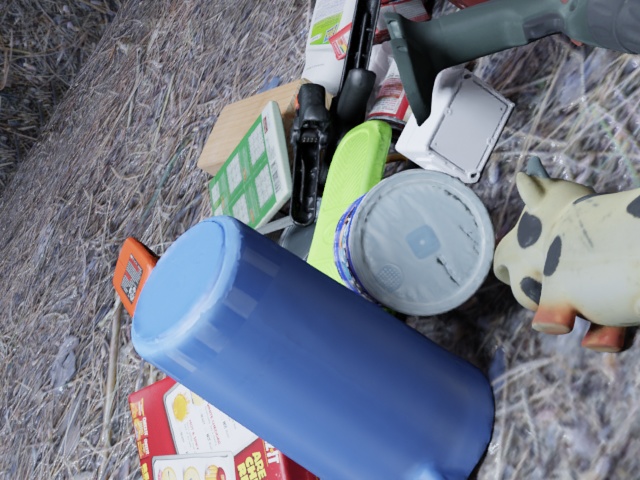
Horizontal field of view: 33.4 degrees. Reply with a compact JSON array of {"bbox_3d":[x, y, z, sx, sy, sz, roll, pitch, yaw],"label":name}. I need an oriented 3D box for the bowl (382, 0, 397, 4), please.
[{"bbox_3d":[0.092,-0.288,1.136,0.162,0.055,0.162,-15,10,2],"label":"bowl"}]

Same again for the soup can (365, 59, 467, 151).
[{"bbox_3d":[0.092,-0.141,1.013,0.069,0.068,0.102,-6,57,61],"label":"soup can"}]

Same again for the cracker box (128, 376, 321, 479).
[{"bbox_3d":[-0.070,0.183,0.890,0.214,0.071,0.164,-29,68,47],"label":"cracker box"}]

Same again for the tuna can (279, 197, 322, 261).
[{"bbox_3d":[-0.007,0.001,1.087,0.086,0.033,0.086,-44,29,31],"label":"tuna can"}]

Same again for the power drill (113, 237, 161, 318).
[{"bbox_3d":[-0.099,0.048,1.031,0.185,0.187,0.057,36,110,63],"label":"power drill"}]

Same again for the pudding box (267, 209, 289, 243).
[{"bbox_3d":[-0.083,0.022,1.205,0.090,0.039,0.113,-20,48,54],"label":"pudding box"}]

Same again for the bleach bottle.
[{"bbox_3d":[0.024,-0.256,1.282,0.103,0.068,0.250,-14,53,54],"label":"bleach bottle"}]

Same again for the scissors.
[{"bbox_3d":[0.007,-0.018,1.030,0.202,0.016,0.096,-30,44,15],"label":"scissors"}]

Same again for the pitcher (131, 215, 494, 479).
[{"bbox_3d":[-0.008,0.083,0.743,0.149,0.242,0.145,-16,46,49],"label":"pitcher"}]

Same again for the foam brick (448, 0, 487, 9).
[{"bbox_3d":[0.147,-0.244,1.013,0.051,0.078,0.053,-58,22,6],"label":"foam brick"}]

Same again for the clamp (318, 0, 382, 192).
[{"bbox_3d":[0.029,-0.136,1.065,0.210,0.036,0.164,105,176,-48],"label":"clamp"}]

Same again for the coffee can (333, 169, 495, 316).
[{"bbox_3d":[0.066,0.004,0.808,0.103,0.103,0.140,-61,3,-4],"label":"coffee can"}]

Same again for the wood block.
[{"bbox_3d":[-0.050,-0.112,1.227,0.206,0.090,0.090,-5,58,62],"label":"wood block"}]

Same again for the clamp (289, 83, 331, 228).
[{"bbox_3d":[-0.011,-0.090,1.021,0.171,0.039,0.120,-89,13,-68],"label":"clamp"}]

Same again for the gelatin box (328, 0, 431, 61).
[{"bbox_3d":[0.065,-0.228,1.155,0.089,0.030,0.073,-23,-1,-40],"label":"gelatin box"}]
